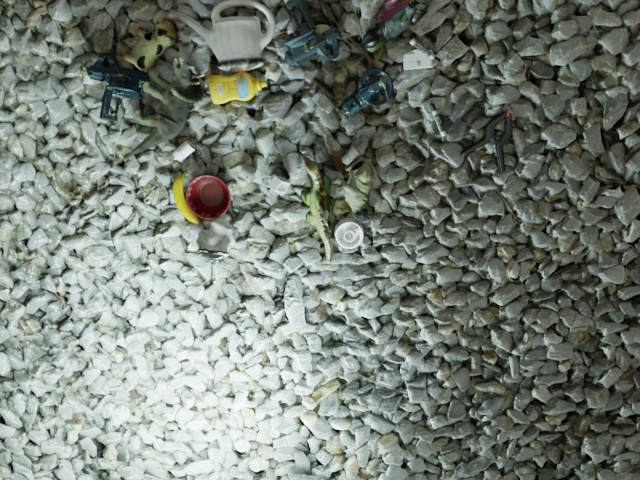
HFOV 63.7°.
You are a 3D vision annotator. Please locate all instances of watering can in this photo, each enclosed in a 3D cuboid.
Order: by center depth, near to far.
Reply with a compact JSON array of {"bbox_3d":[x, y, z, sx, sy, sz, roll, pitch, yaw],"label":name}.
[{"bbox_3d":[-0.313,-0.665,1.691,0.347,0.105,0.222,-4,104,2],"label":"watering can"}]

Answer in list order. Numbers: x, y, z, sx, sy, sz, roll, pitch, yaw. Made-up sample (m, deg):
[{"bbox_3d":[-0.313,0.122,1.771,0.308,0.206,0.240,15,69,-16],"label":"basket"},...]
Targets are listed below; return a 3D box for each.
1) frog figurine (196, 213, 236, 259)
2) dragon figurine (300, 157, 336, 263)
[{"bbox_3d":[-0.373,-0.016,1.867,0.137,0.120,0.162,3,68,10],"label":"frog figurine"},{"bbox_3d":[0.005,-0.088,1.753,0.122,0.245,0.407,-14,101,1],"label":"dragon figurine"}]
